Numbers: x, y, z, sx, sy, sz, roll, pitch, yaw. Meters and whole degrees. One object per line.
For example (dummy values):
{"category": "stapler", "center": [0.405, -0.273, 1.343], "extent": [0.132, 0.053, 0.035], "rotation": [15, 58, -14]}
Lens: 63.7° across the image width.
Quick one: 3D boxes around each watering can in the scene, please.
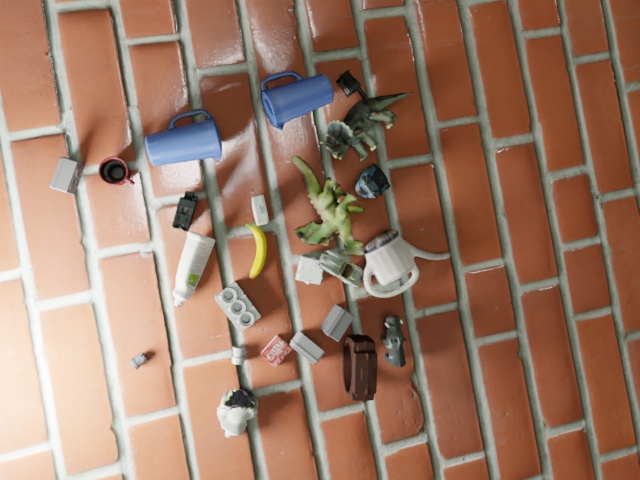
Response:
{"category": "watering can", "center": [0.294, 0.061, 1.870], "extent": [0.350, 0.103, 0.224], "rotation": [-29, 93, -15]}

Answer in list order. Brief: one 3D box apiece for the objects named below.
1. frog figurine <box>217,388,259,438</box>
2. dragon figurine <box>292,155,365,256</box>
{"category": "frog figurine", "center": [-0.279, 0.590, 1.754], "extent": [0.138, 0.125, 0.156], "rotation": [-7, 126, -18]}
{"category": "dragon figurine", "center": [0.006, -0.092, 1.832], "extent": [0.411, 0.122, 0.243], "rotation": [36, 90, 2]}
